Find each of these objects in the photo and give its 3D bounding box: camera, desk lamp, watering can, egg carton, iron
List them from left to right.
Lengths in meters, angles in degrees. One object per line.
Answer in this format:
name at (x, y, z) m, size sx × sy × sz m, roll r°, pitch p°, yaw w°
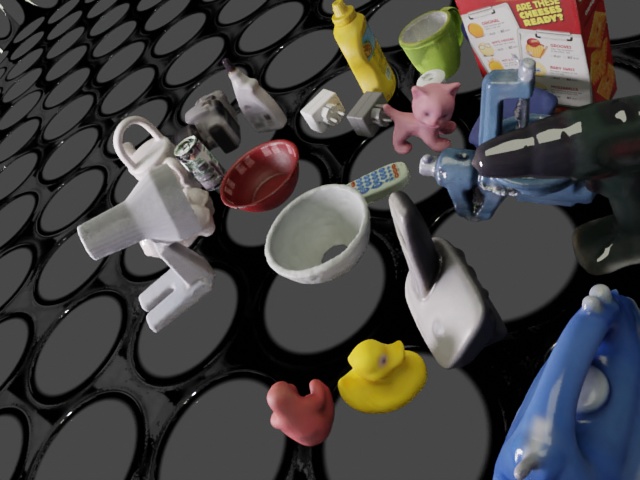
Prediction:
watering can at (-0.330, -0.155, 1.121) m, size 0.172 × 0.195 × 0.101 m, roll -8°, pitch 49°, yaw 30°
desk lamp at (-0.257, 0.009, 0.907) m, size 0.203 × 0.214 × 0.117 m, roll -40°, pitch 41°, yaw -3°
egg carton at (-0.263, -0.031, 1.057) m, size 0.150 × 0.070 × 0.107 m, roll -27°, pitch 42°, yaw 12°
camera at (-0.250, -0.240, 1.212) m, size 0.136 × 0.101 × 0.143 m, roll -27°, pitch 42°, yaw 12°
iron at (0.233, 0.127, 0.514) m, size 0.118 × 0.142 × 0.258 m, roll 10°, pitch 60°, yaw 40°

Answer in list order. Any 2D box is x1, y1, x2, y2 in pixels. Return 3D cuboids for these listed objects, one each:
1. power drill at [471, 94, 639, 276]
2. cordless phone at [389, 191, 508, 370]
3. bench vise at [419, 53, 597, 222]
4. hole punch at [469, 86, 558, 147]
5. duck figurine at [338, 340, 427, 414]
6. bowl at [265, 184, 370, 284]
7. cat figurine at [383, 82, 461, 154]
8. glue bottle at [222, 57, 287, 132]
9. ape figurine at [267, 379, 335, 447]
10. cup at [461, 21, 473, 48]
power drill at (0.293, -0.057, 0.587) m, size 0.229 × 0.209 × 0.075 m, roll -20°, pitch 44°, yaw 19°
cordless phone at (0.125, 0.042, 0.633) m, size 0.094 × 0.186 × 0.147 m, roll -32°, pitch 42°, yaw 6°
bench vise at (0.210, -0.107, 0.681) m, size 0.207 × 0.220 × 0.121 m, roll -17°, pitch 45°, yaw 22°
hole punch at (0.265, -0.150, 0.780) m, size 0.101 × 0.091 × 0.108 m, roll -45°, pitch 42°, yaw -8°
duck figurine at (0.062, 0.149, 0.656) m, size 0.104 × 0.086 × 0.077 m, roll -25°, pitch 43°, yaw 14°
bowl at (0.008, 0.003, 0.834) m, size 0.167 × 0.075 × 0.167 m, roll -19°, pitch 45°, yaw 20°
cat figurine at (0.157, -0.196, 0.876) m, size 0.127 × 0.118 × 0.067 m, roll 1°, pitch 54°, yaw 36°
glue bottle at (-0.137, -0.285, 1.119) m, size 0.077 × 0.174 × 0.037 m, roll -1°, pitch 53°, yaw 34°
ape figurine at (-0.028, 0.196, 0.672) m, size 0.077 × 0.092 × 0.076 m, roll -27°, pitch 42°, yaw 12°
cup at (0.286, -0.335, 0.928) m, size 0.091 × 0.095 × 0.118 m, roll -6°, pitch 50°, yaw 31°
